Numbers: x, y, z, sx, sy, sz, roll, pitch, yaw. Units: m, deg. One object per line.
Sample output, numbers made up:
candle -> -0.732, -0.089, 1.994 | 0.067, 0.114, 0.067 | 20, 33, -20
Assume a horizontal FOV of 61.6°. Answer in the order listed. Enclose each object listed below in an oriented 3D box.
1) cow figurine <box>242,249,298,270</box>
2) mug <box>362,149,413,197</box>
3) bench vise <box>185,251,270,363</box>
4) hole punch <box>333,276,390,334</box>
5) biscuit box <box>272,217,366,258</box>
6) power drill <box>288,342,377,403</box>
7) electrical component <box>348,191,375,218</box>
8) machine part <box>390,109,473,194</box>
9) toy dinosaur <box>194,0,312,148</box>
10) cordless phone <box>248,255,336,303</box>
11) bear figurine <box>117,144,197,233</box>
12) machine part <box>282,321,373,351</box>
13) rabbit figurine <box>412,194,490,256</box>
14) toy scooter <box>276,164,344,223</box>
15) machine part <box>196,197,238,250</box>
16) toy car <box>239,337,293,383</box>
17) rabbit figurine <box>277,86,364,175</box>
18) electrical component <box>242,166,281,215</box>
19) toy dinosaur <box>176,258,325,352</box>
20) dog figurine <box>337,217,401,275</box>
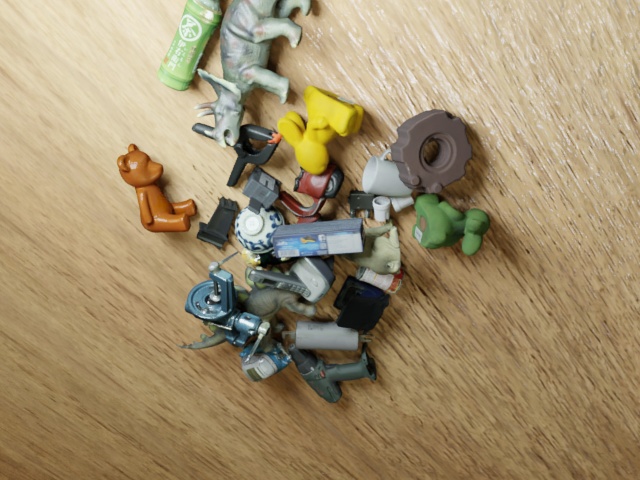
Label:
cow figurine -> -0.112, 0.033, 1.298 | 0.167, 0.098, 0.068 | -22, 120, 11
mug -> 0.161, -0.147, 1.194 | 0.107, 0.081, 0.109 | 13, 114, -18
bench vise -> -0.221, 0.148, 1.259 | 0.224, 0.129, 0.240 | 27, 137, 21
hole punch -> 0.101, 0.165, 1.384 | 0.116, 0.092, 0.142 | 14, 118, -20
biscuit box -> -0.002, -0.004, 1.193 | 0.203, 0.063, 0.059 | -4, 117, 13
power drill -> 0.044, 0.354, 1.500 | 0.207, 0.086, 0.231 | -21, 118, 9
electrical component -> 0.096, -0.093, 1.256 | 0.063, 0.021, 0.093 | 2, 122, 2
machine part -> 0.238, -0.187, 1.138 | 0.179, 0.056, 0.179 | -5, 106, -17
toy dinosaur -> -0.132, -0.385, 1.040 | 0.192, 0.131, 0.404 | 14, 115, -6
cordless phone -> -0.067, 0.077, 1.247 | 0.184, 0.089, 0.146 | 11, 153, -14
bear figurine -> -0.368, -0.118, 1.210 | 0.132, 0.120, 0.195 | -7, 116, 3
machine part -> 0.019, 0.256, 1.442 | 0.243, 0.079, 0.079 | 3, 122, 2
rabbit figurine -> 0.315, -0.039, 1.221 | 0.170, 0.159, 0.121 | -6, 112, -12
toy scooter -> -0.032, -0.105, 1.225 | 0.135, 0.075, 0.183 | 27, 114, 7
machine part -> -0.244, -0.041, 1.295 | 0.084, 0.039, 0.138 | 30, 120, -9
toy car -> -0.156, 0.336, 1.462 | 0.162, 0.103, 0.109 | -21, 110, 40
rabbit figurine -> -0.007, -0.221, 1.122 | 0.162, 0.122, 0.173 | 20, 117, 0
electrical component -> -0.134, -0.108, 1.202 | 0.075, 0.119, 0.047 | 34, 117, -14
toy dinosaur -> -0.168, 0.184, 1.396 | 0.471, 0.105, 0.198 | -40, 105, 13
dog figurine -> 0.083, 0.026, 1.249 | 0.191, 0.172, 0.121 | -5, 110, -2
